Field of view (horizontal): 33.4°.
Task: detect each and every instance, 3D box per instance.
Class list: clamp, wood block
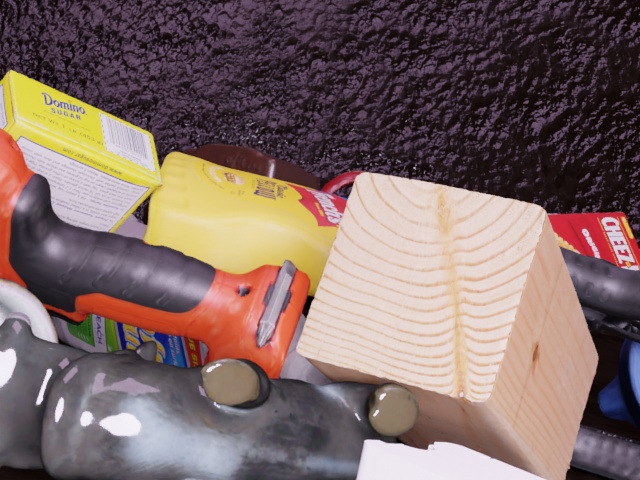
[{"bbox_3d":[0.153,0.028,0.577,0.171,0.039,0.120,16,-20,4],"label":"clamp"},{"bbox_3d":[0.076,0.057,0.537,0.090,0.091,0.206,12,-18,25],"label":"wood block"},{"bbox_3d":[0.128,0.121,0.690,0.210,0.036,0.164,13,-5,35],"label":"clamp"}]

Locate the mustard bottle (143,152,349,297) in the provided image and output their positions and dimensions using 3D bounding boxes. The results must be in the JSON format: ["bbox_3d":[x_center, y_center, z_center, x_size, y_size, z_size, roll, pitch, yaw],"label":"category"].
[{"bbox_3d":[-0.004,0.000,0.623,0.191,0.058,0.096,14,18,-6],"label":"mustard bottle"}]

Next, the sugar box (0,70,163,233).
[{"bbox_3d":[-0.176,-0.005,0.584,0.093,0.176,0.048,24,37,-40],"label":"sugar box"}]

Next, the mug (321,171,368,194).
[{"bbox_3d":[0.024,0.001,0.832,0.081,0.117,0.093,-17,35,-18],"label":"mug"}]

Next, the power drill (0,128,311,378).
[{"bbox_3d":[-0.109,0.039,0.525,0.187,0.057,0.185,20,-39,-3],"label":"power drill"}]

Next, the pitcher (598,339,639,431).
[{"bbox_3d":[0.282,0.088,0.739,0.145,0.149,0.242,30,1,19],"label":"pitcher"}]

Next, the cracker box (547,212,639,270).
[{"bbox_3d":[0.107,0.048,0.773,0.213,0.072,0.164,-1,-27,-33],"label":"cracker box"}]

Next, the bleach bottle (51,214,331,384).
[{"bbox_3d":[-0.081,0.046,0.660,0.067,0.102,0.251,-4,12,-41],"label":"bleach bottle"}]
